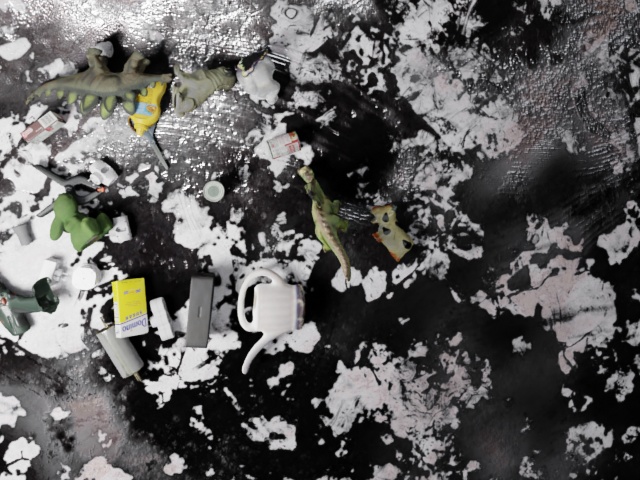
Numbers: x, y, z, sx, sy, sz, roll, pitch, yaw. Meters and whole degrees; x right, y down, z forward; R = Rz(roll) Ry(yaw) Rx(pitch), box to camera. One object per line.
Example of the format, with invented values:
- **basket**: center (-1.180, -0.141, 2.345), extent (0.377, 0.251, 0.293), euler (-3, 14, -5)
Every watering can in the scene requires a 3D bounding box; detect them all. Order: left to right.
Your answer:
- **watering can**: center (-0.160, 0.266, 1.707), extent (0.224, 0.104, 0.347), euler (1, 93, -11)

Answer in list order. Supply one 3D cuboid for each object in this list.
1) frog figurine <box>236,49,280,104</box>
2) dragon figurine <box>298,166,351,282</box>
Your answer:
- **frog figurine**: center (-0.191, -0.523, 1.673), extent (0.156, 0.123, 0.140), euler (52, 54, -49)
- **dragon figurine**: center (0.005, -0.082, 1.626), extent (0.122, 0.420, 0.238), euler (-28, 138, 8)
